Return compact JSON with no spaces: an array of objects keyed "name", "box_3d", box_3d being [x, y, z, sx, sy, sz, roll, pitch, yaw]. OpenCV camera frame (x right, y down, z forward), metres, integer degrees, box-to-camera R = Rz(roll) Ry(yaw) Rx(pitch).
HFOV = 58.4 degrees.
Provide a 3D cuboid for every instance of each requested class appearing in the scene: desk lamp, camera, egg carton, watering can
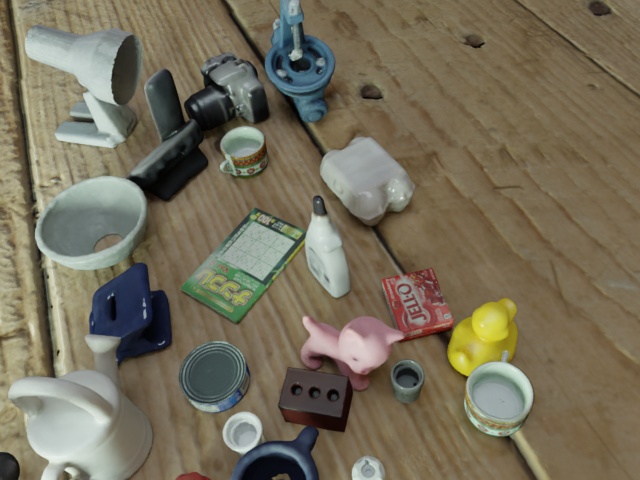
[{"name":"desk lamp","box_3d":[-0.392,-0.266,0.984,0.203,0.214,0.118,7,54,13]},{"name":"camera","box_3d":[-0.182,-0.267,1.030,0.137,0.101,0.142,-32,56,-17]},{"name":"egg carton","box_3d":[0.070,-0.094,0.887,0.107,0.069,0.150,-29,55,-15]},{"name":"watering can","box_3d":[-0.265,0.188,0.632,0.101,0.194,0.172,-14,52,-4]}]

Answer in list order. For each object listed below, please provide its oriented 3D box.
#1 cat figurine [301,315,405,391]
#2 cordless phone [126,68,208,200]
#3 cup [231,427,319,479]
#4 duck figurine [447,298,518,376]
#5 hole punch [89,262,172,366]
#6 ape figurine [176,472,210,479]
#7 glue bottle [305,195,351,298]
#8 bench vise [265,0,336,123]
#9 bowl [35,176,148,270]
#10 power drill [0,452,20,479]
[{"name":"cat figurine","box_3d":[0.035,0.123,0.694,0.127,0.118,0.067,19,57,20]},{"name":"cordless phone","box_3d":[-0.263,-0.170,0.912,0.094,0.185,0.148,22,58,22]},{"name":"cup","box_3d":[-0.035,0.261,0.611,0.091,0.095,0.118,24,59,23]},{"name":"duck figurine","box_3d":[0.203,0.113,0.702,0.105,0.086,0.077,-37,57,-20]},{"name":"hole punch","box_3d":[-0.260,0.099,0.765,0.101,0.091,0.108,-16,52,-5]},{"name":"ape figurine","box_3d":[-0.130,0.277,0.612,0.077,0.092,0.076,35,64,29]},{"name":"glue bottle","box_3d":[0.007,0.003,0.755,0.037,0.173,0.078,-30,55,-15]},{"name":"bench vise","box_3d":[-0.057,-0.338,0.995,0.122,0.220,0.206,-33,56,-17]},{"name":"bowl","box_3d":[-0.334,-0.014,0.871,0.167,0.075,0.167,-3,52,4]},{"name":"power drill","box_3d":[-0.366,0.284,0.561,0.230,0.209,0.075,-18,53,-7]}]
